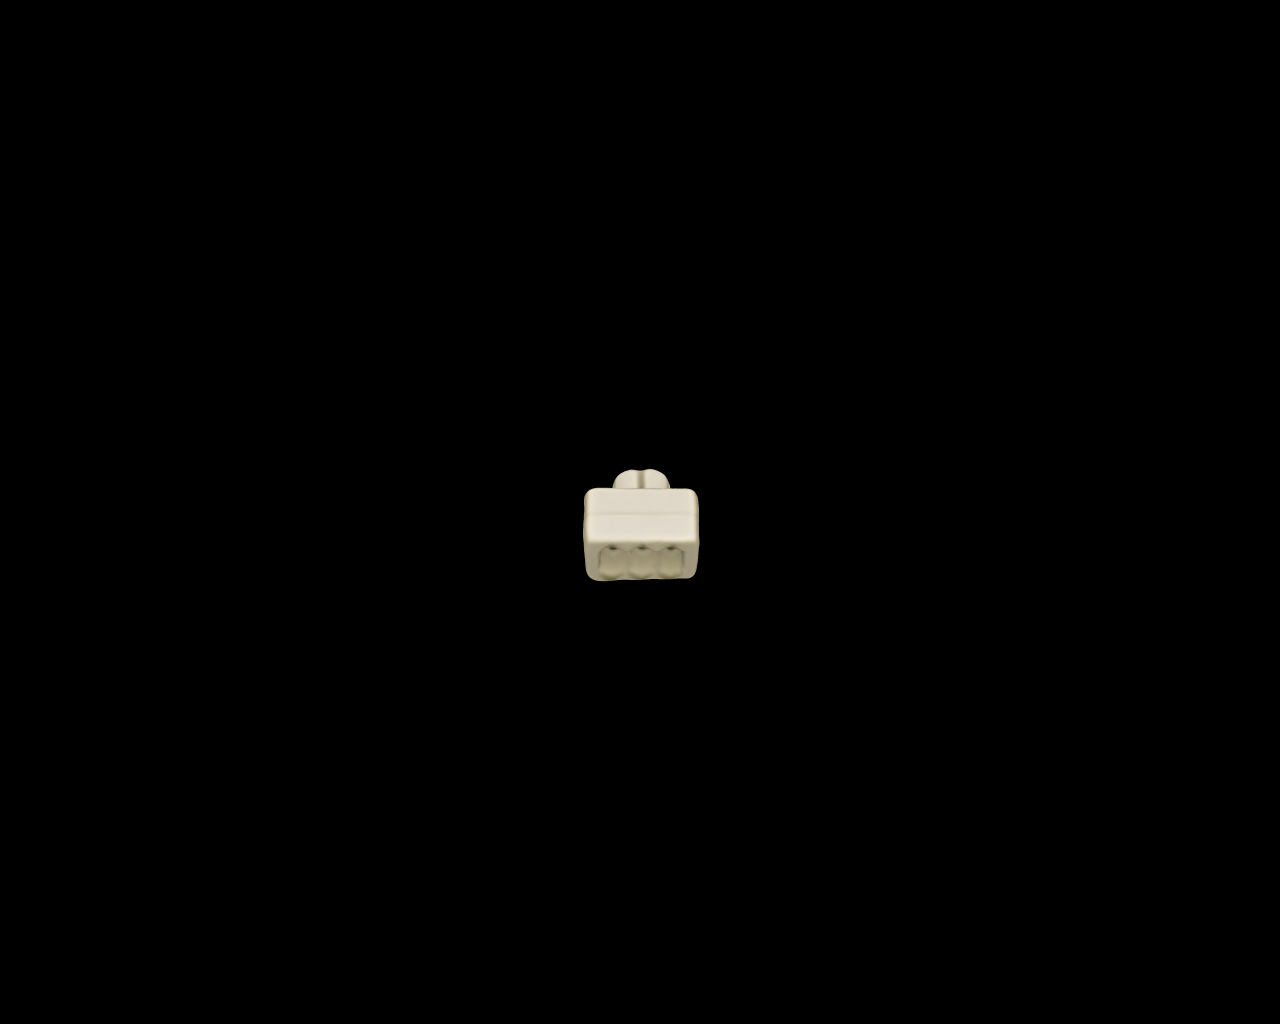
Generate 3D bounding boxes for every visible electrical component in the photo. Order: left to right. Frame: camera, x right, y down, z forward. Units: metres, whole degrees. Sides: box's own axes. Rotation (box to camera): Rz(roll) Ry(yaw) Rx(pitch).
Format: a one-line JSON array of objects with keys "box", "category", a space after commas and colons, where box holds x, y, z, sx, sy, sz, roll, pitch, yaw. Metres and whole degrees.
[{"box": [0.001, -0.003, 0.650, 0.066, 0.077, 0.047, 0, -32, 0], "category": "electrical component"}]
